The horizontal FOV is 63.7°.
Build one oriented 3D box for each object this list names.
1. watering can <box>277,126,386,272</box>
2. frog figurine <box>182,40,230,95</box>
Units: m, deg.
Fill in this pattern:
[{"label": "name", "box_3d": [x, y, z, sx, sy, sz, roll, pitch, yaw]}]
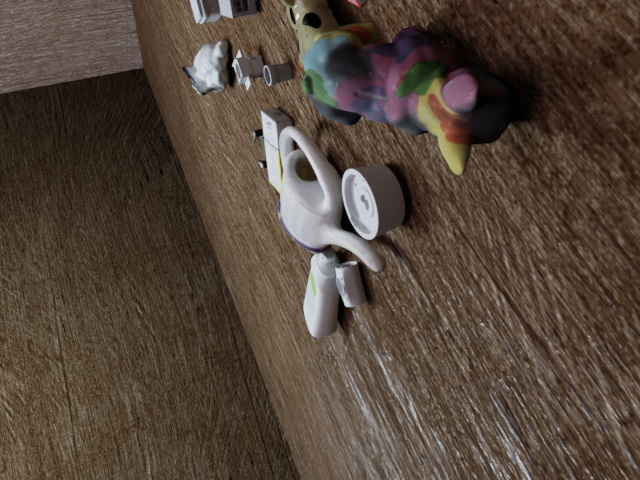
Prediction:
[{"label": "watering can", "box_3d": [0.003, -0.047, 0.938, 0.353, 0.104, 0.219, 61, 159, 25]}, {"label": "frog figurine", "box_3d": [-0.290, -0.488, 1.423, 0.157, 0.122, 0.140, -42, 51, 29]}]
